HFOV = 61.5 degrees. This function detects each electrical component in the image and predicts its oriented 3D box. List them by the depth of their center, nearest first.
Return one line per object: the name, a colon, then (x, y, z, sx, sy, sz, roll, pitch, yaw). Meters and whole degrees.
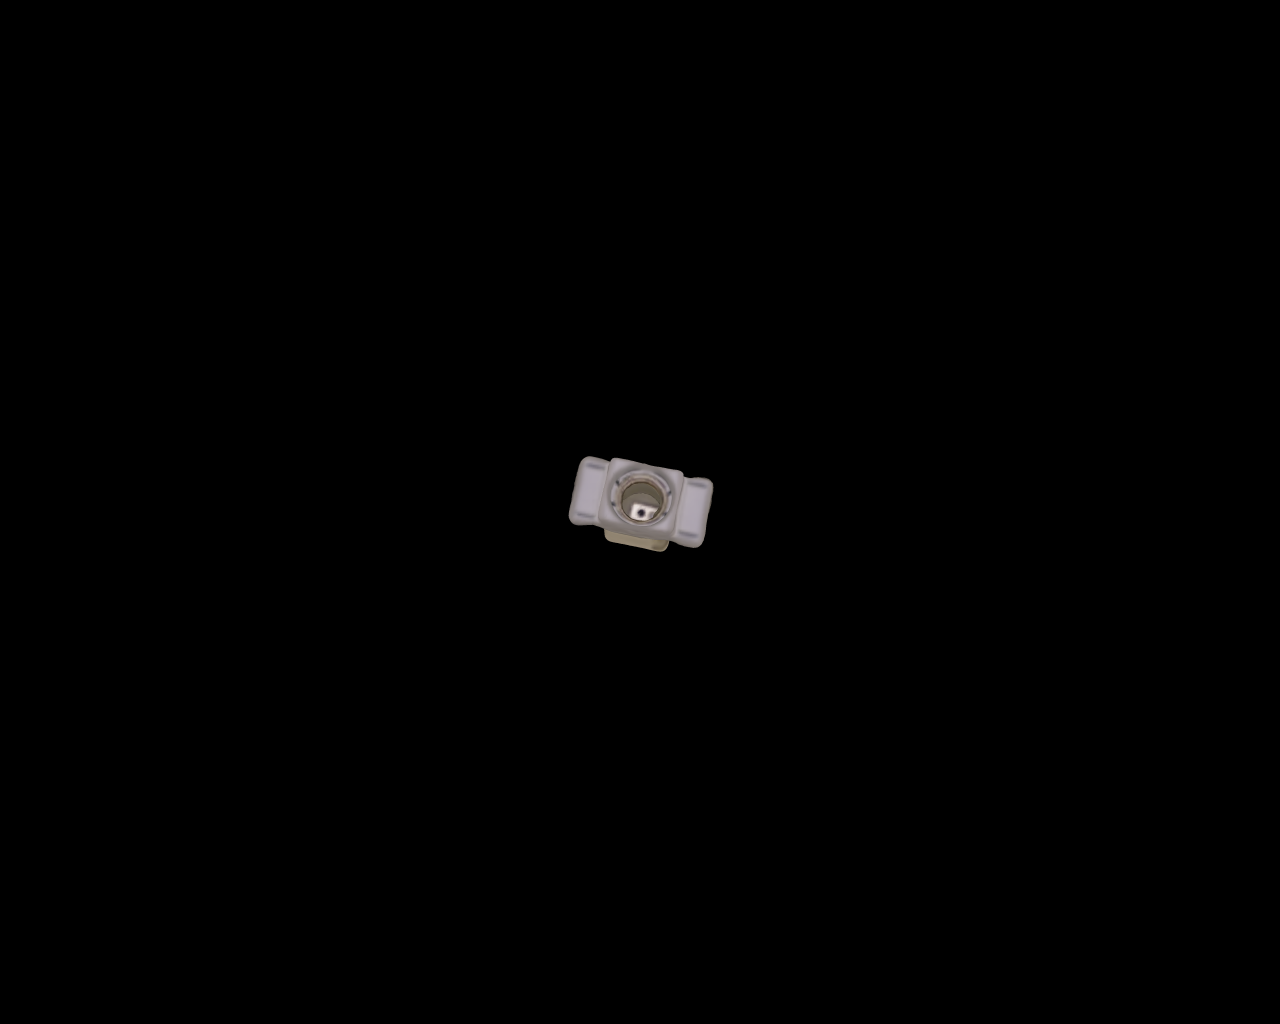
electrical component: (0.001, -0.003, 0.650, 0.081, 0.042, 0.063, 13, -15, 4)
